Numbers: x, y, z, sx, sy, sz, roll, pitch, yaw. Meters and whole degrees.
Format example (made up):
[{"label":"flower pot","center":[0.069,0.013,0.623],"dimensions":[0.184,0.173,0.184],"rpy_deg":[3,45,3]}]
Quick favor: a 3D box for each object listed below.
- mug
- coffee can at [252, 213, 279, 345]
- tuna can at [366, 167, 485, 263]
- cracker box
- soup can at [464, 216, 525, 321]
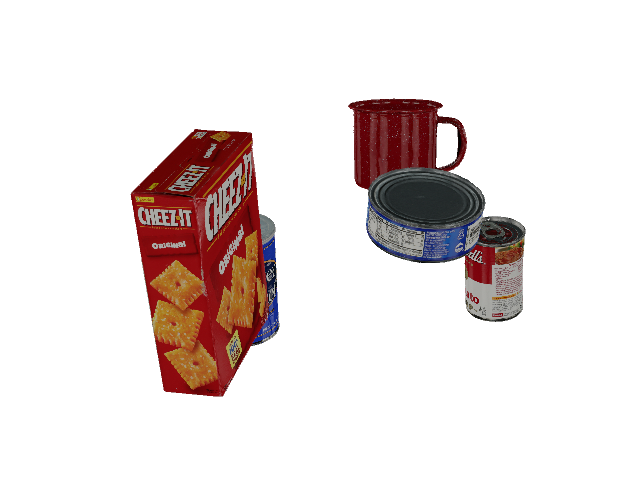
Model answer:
[{"label":"mug","center":[0.086,-0.095,1.058],"dimensions":[0.117,0.081,0.093],"rpy_deg":[1,14,6]},{"label":"coffee can","center":[-0.104,0.047,1.327],"dimensions":[0.103,0.140,0.103],"rpy_deg":[-1,26,0]},{"label":"tuna can","center":[0.077,-0.019,0.787],"dimensions":[0.086,0.034,0.086],"rpy_deg":[2,32,-2]},{"label":"cracker box","center":[-0.109,0.019,1.046],"dimensions":[0.072,0.214,0.164],"rpy_deg":[4,27,14]},{"label":"soup can","center":[0.198,0.032,1.215],"dimensions":[0.068,0.102,0.068],"rpy_deg":[-4,29,2]}]
